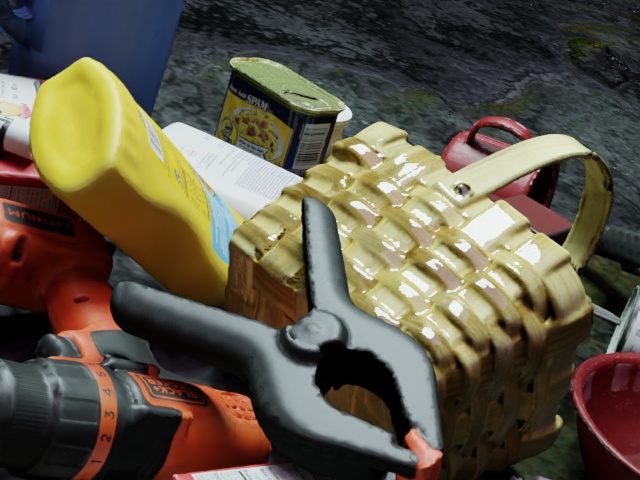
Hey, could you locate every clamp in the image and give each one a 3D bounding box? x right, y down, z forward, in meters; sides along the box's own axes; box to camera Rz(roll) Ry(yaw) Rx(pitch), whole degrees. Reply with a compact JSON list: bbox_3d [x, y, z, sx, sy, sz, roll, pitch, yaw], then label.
[{"bbox_3d":[0.001,0.043,0.475,0.120,0.039,0.172,-38,57,-26],"label":"clamp"},{"bbox_3d":[0.252,0.009,0.858,0.164,0.036,0.210,19,3,9],"label":"clamp"}]

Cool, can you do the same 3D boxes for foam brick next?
[{"bbox_3d":[0.142,0.014,0.780,0.053,0.078,0.051,35,28,28],"label":"foam brick"}]

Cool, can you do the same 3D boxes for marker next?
[{"bbox_3d":[-0.218,-0.074,0.609,0.121,0.020,0.020,19,24,3],"label":"marker"}]

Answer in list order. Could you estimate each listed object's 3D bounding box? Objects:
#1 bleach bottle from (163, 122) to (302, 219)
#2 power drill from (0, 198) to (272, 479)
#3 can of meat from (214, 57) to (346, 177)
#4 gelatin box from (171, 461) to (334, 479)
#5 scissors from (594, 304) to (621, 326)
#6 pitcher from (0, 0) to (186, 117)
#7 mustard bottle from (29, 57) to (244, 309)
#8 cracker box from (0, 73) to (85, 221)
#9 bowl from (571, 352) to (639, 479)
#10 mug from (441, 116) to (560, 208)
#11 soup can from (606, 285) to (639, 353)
[{"bbox_3d":[-0.005,0.001,0.727,0.251,0.068,0.102,23,26,4],"label":"bleach bottle"},{"bbox_3d":[-0.131,0.047,0.506,0.184,0.057,0.188,21,18,-45],"label":"power drill"},{"bbox_3d":[-0.038,-0.089,0.863,0.102,0.084,0.057,36,29,33],"label":"can of meat"},{"bbox_3d":[-0.009,0.121,0.417,0.089,0.030,0.073,3,28,-39],"label":"gelatin box"},{"bbox_3d":[0.108,0.003,0.735,0.201,0.016,0.096,21,21,-17],"label":"scissors"},{"bbox_3d":[-0.167,-0.182,0.775,0.149,0.243,0.145,15,25,-8],"label":"pitcher"},{"bbox_3d":[-0.085,-0.013,0.610,0.191,0.058,0.096,49,12,-48],"label":"mustard bottle"},{"bbox_3d":[-0.251,-0.051,0.652,0.213,0.072,0.164,4,28,-27],"label":"cracker box"},{"bbox_3d":[0.210,0.132,0.607,0.162,0.055,0.162,15,25,-7],"label":"bowl"},{"bbox_3d":[0.142,-0.049,0.875,0.082,0.117,0.093,24,47,23],"label":"mug"},{"bbox_3d":[0.254,0.080,0.731,0.102,0.068,0.068,23,25,12],"label":"soup can"}]
